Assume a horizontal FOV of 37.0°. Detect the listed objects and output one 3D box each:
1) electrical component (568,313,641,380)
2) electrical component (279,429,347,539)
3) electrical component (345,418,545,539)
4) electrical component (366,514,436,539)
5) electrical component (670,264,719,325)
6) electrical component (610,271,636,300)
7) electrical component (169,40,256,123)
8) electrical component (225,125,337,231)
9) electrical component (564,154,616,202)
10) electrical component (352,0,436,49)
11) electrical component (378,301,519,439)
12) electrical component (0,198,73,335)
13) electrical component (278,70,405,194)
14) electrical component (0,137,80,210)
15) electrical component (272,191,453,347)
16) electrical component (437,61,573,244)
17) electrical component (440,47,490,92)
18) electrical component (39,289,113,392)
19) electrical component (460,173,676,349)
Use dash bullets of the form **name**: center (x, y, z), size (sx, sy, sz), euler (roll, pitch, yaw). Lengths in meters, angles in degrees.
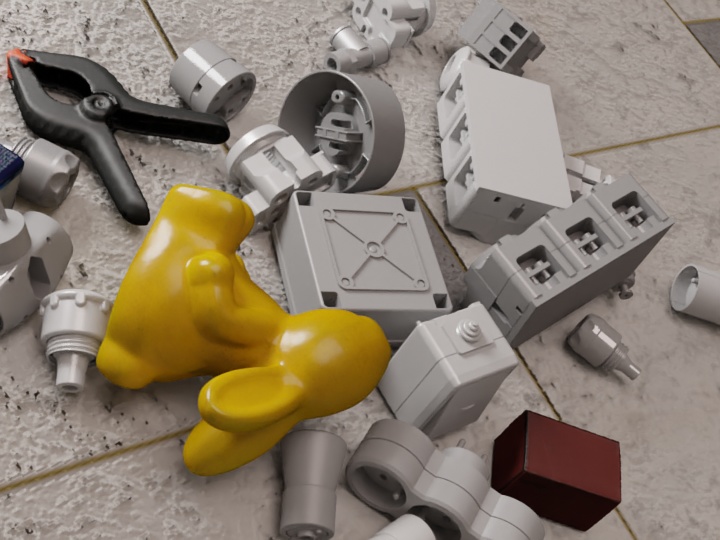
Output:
- **electrical component**: center (0.200, 0.065, 0.869), size (0.061, 0.035, 0.035), euler (40, 47, 3)
- **electrical component**: center (-0.032, 0.140, 0.689), size (0.044, 0.044, 0.065), euler (15, 55, -16)
- **electrical component**: center (0.064, 0.145, 0.725), size (0.138, 0.052, 0.073), euler (35, 47, 2)
- **electrical component**: center (0.018, 0.183, 0.681), size (0.065, 0.044, 0.044), euler (-24, 68, -43)
- **electrical component**: center (0.323, 0.027, 0.954), size (0.081, 0.043, 0.043), euler (18, 49, -14)
- **electrical component**: center (0.221, -0.010, 0.933), size (0.040, 0.040, 0.078), euler (7, 52, -22)
- **electrical component**: center (-0.119, -0.150, 0.862), size (0.047, 0.055, 0.055), euler (43, 48, 14)
- **electrical component**: center (-0.066, -0.074, 0.824), size (0.078, 0.058, 0.057), euler (-32, 71, -23)
- **electrical component**: center (0.200, -0.068, 0.966), size (0.055, 0.048, 0.066), euler (20, 48, -2)
- **electrical component**: center (0.034, -0.245, 1.011), size (0.057, 0.058, 0.078), euler (-16, 64, -32)
- **electrical component**: center (0.065, 0.071, 0.753), size (0.062, 0.096, 0.061), euler (-15, 63, -35)
- **electrical component**: center (-0.227, -0.012, 0.684), size (0.043, 0.079, 0.077), euler (12, 44, 19)
- **electrical component**: center (-0.013, -0.108, 0.855), size (0.064, 0.099, 0.099), euler (-3, 57, -36)
- **electrical component**: center (-0.231, -0.073, 0.751), size (0.062, 0.043, 0.043), euler (26, 47, -5)
- **electrical component**: center (0.000, 0.000, 0.803), size (0.109, 0.056, 0.108), euler (2, 55, -26)
- **electrical component**: center (0.122, -0.099, 0.938), size (0.089, 0.061, 0.150), euler (12, 50, -18)
- **electrical component**: center (0.109, -0.175, 1.004), size (0.062, 0.048, 0.048), euler (29, 47, -13)
- **electrical component**: center (-0.182, 0.046, 0.685), size (0.048, 0.048, 0.062), euler (9, 61, -20)
- **electrical component**: center (0.159, -0.008, 0.847), size (0.150, 0.089, 0.061), euler (-28, 70, -25)
